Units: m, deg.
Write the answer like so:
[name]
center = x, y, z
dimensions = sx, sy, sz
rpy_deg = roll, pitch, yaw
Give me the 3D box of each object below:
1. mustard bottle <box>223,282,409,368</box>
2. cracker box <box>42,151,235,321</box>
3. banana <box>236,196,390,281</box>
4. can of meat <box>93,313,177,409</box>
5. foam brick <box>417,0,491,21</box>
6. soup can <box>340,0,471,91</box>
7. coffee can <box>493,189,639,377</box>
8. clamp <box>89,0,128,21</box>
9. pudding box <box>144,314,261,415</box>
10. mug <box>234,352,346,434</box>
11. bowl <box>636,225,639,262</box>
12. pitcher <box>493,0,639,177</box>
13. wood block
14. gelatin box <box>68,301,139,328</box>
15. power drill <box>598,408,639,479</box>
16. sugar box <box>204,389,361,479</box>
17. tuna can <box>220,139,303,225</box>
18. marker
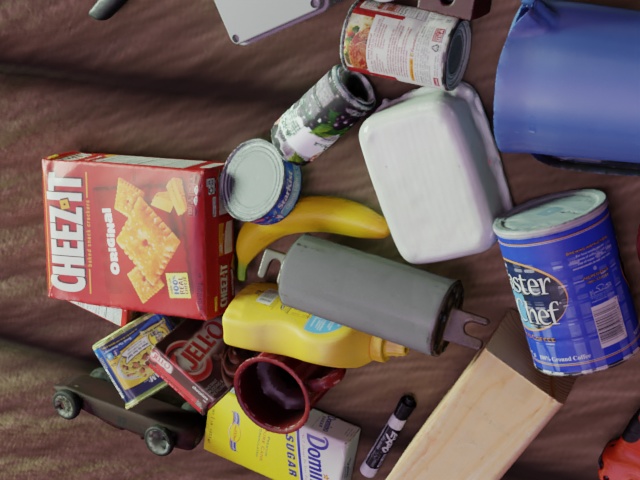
[mustard bottle]
center = 0.002, 0.092, 1.110
dimensions = 0.192, 0.096, 0.058
rpy_deg = 10, 115, 25
[cracker box]
center = -0.200, -0.008, 1.172
dimensions = 0.214, 0.072, 0.164
rpy_deg = 6, 102, 24
[banana]
center = -0.019, -0.013, 1.113
dimensions = 0.198, 0.037, 0.069
rpy_deg = -17, 112, 34
[can of meat]
center = -0.202, 0.134, 1.243
dimensions = 0.102, 0.057, 0.084
rpy_deg = -31, 93, -7
[foam brick]
center = 0.122, -0.236, 0.925
dimensions = 0.053, 0.051, 0.078
rpy_deg = 18, 119, 21
[soup can]
center = 0.078, -0.177, 0.966
dimensions = 0.102, 0.068, 0.068
rpy_deg = 15, 118, 21
[coffee can]
center = 0.224, 0.037, 0.959
dimensions = 0.103, 0.102, 0.140
rpy_deg = -10, 106, 32
[clamp]
center = -0.164, -0.315, 1.057
dimensions = 0.210, 0.036, 0.164
rpy_deg = -5, 108, 28
[pudding box]
center = -0.125, 0.129, 1.186
dimensions = 0.090, 0.113, 0.039
rpy_deg = 41, 128, 7
[mug]
center = -0.024, 0.149, 1.158
dimensions = 0.117, 0.081, 0.093
rpy_deg = -14, 104, 33
[bowl]
center = 0.342, 0.029, 0.893
dimensions = 0.162, 0.055, 0.162
rpy_deg = 17, 136, 18
[pitcher]
center = 0.270, -0.114, 0.863
dimensions = 0.243, 0.149, 0.145
rpy_deg = 11, 101, 21
[wood block]
center = 0.162, 0.183, 1.065
dimensions = 0.090, 0.090, 0.206
rpy_deg = 36, 124, 9
[gelatin box]
center = -0.256, 0.055, 1.276
dimensions = 0.089, 0.030, 0.073
rpy_deg = 24, 122, 18
[power drill]
center = 0.356, 0.177, 0.978
dimensions = 0.184, 0.057, 0.188
rpy_deg = 32, 120, 17
[sugar box]
center = -0.046, 0.229, 1.228
dimensions = 0.176, 0.048, 0.093
rpy_deg = 20, 119, 22
[tuna can]
center = -0.060, -0.059, 1.093
dimensions = 0.086, 0.033, 0.086
rpy_deg = -8, 76, 37
[marker]
center = 0.075, 0.215, 1.171
dimensions = 0.020, 0.020, 0.121
rpy_deg = 33, 123, 12
